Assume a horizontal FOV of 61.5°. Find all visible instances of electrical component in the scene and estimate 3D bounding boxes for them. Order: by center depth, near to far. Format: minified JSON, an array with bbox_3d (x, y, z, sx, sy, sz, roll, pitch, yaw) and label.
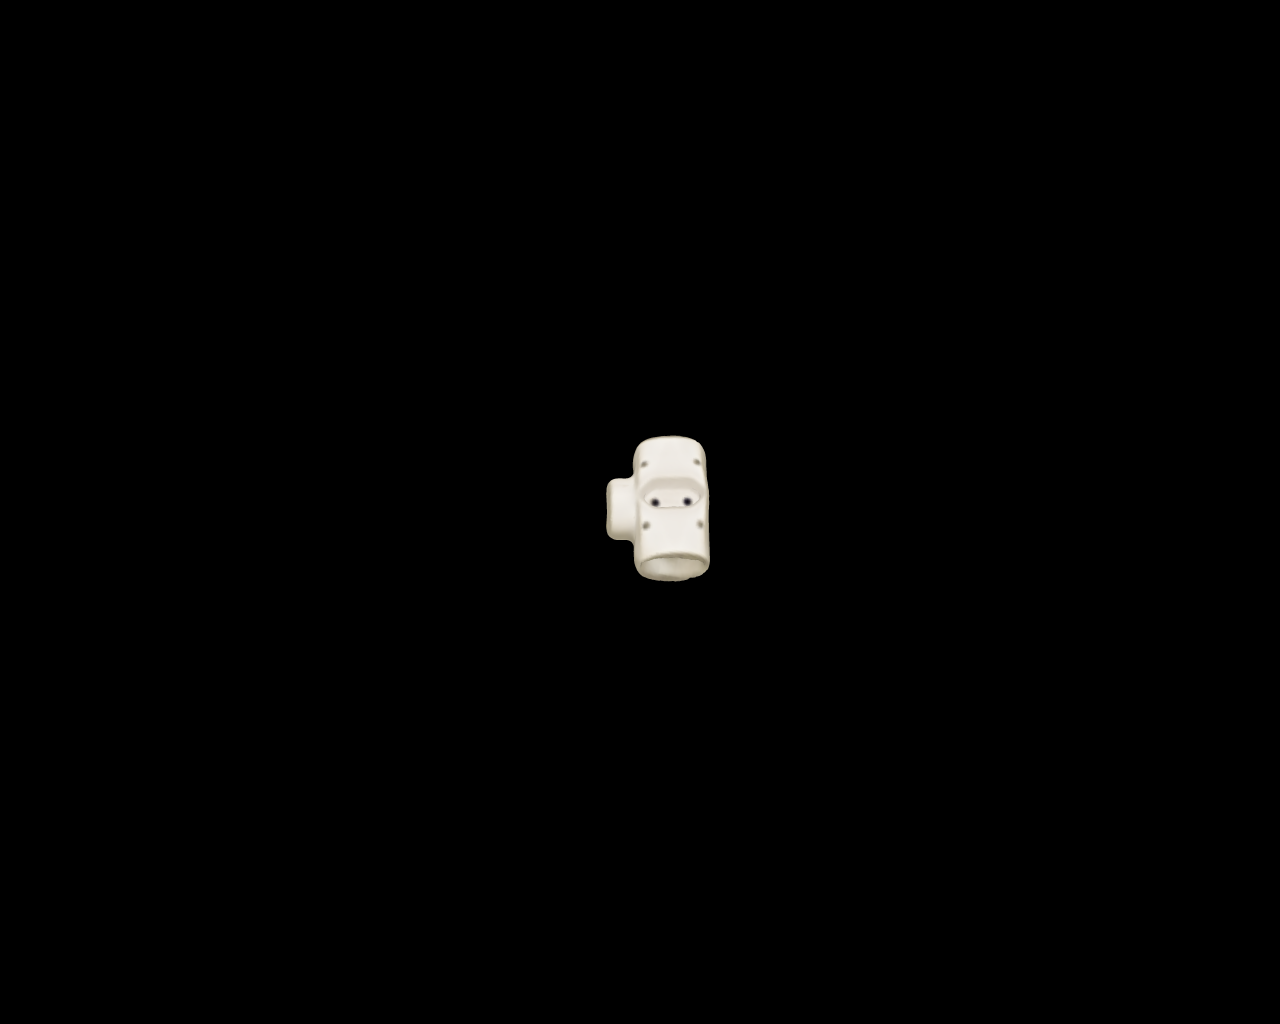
[{"bbox_3d":[0.001,-0.003,0.650,0.079,0.077,0.043,0,-24,0],"label":"electrical component"}]
